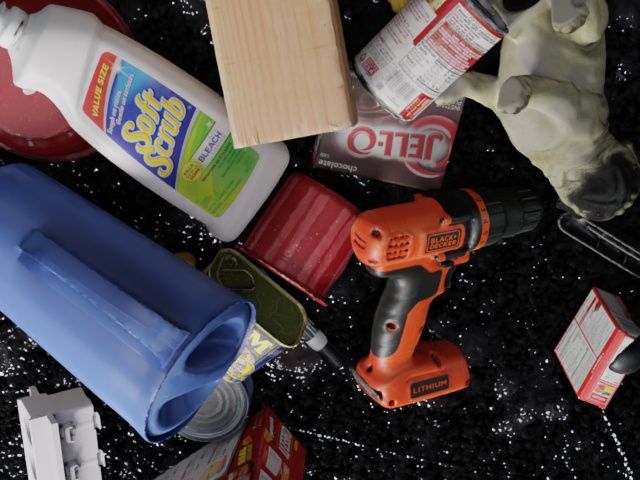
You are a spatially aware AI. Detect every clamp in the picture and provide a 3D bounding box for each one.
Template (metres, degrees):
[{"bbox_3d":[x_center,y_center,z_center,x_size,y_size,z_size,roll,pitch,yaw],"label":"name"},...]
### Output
[{"bbox_3d":[0.306,0.039,0.909,0.209,0.164,0.036,0,141,-22],"label":"clamp"}]

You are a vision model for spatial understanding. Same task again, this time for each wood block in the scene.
[{"bbox_3d":[-0.034,-0.179,0.785,0.091,0.090,0.206,-9,99,6],"label":"wood block"}]

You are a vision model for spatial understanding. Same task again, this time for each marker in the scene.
[{"bbox_3d":[-0.020,0.073,0.967,0.020,0.020,0.121,-39,106,14],"label":"marker"}]

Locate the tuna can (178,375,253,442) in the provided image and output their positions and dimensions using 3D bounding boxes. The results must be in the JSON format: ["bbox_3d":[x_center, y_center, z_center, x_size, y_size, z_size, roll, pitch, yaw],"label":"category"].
[{"bbox_3d":[-0.106,0.143,0.988,0.086,0.033,0.086,0,111,1],"label":"tuna can"}]

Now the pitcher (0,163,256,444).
[{"bbox_3d":[-0.183,0.038,0.849,0.243,0.144,0.149,34,125,16],"label":"pitcher"}]

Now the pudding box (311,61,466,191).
[{"bbox_3d":[0.057,-0.096,0.889,0.113,0.039,0.090,12,111,-4],"label":"pudding box"}]

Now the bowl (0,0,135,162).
[{"bbox_3d":[-0.230,-0.133,0.872,0.162,0.055,0.162,0,112,1],"label":"bowl"}]

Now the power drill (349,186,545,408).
[{"bbox_3d":[0.103,0.044,0.914,0.184,0.057,0.188,-9,120,-26],"label":"power drill"}]

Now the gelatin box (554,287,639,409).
[{"bbox_3d":[0.244,0.092,0.932,0.030,0.089,0.073,22,110,-10],"label":"gelatin box"}]

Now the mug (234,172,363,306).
[{"bbox_3d":[-0.006,0.001,0.902,0.081,0.093,0.117,-57,143,-4],"label":"mug"}]

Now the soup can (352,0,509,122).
[{"bbox_3d":[0.082,-0.146,0.806,0.068,0.068,0.102,42,113,-14],"label":"soup can"}]

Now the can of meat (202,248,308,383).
[{"bbox_3d":[-0.077,0.069,0.933,0.102,0.057,0.084,40,127,-14],"label":"can of meat"}]

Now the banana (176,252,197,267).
[{"bbox_3d":[-0.208,0.043,0.949,0.198,0.037,0.070,2,111,0],"label":"banana"}]

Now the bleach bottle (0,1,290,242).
[{"bbox_3d":[-0.148,-0.099,0.838,0.250,0.068,0.103,31,101,-29],"label":"bleach bottle"}]

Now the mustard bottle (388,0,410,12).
[{"bbox_3d":[0.053,-0.266,0.792,0.058,0.096,0.191,-8,111,2],"label":"mustard bottle"}]

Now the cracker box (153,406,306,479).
[{"bbox_3d":[-0.117,0.265,0.966,0.214,0.164,0.072,-35,105,13],"label":"cracker box"}]
